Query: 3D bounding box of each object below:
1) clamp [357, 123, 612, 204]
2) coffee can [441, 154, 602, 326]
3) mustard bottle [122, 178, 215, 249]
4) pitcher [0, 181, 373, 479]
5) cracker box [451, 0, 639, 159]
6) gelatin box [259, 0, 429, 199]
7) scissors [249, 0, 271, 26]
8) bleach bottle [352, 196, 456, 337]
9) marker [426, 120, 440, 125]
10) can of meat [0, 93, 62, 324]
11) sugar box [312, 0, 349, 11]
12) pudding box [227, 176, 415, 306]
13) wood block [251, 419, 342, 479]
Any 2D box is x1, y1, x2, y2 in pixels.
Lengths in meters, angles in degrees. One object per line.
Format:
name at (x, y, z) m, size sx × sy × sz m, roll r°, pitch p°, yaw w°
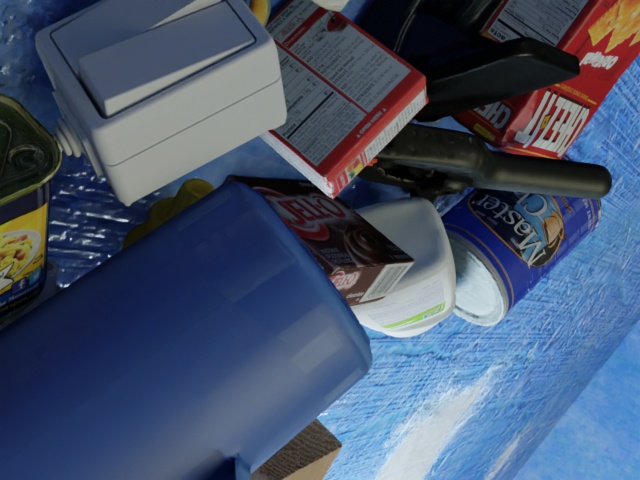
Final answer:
clamp at (0.081, -0.049, 0.747) m, size 0.209 × 0.165 × 0.036 m, roll 9°, pitch 80°, yaw -44°
coffee can at (0.167, -0.006, 0.951) m, size 0.140 × 0.103 × 0.103 m, roll -39°, pitch 155°, yaw -25°
mustard bottle at (-0.091, 0.047, 0.587) m, size 0.096 × 0.058 × 0.192 m, roll -78°, pitch -171°, yaw -56°
pitcher at (-0.094, 0.091, 0.466) m, size 0.242 × 0.149 × 0.145 m, roll -37°, pitch -170°, yaw -5°
cracker box at (0.197, -0.163, 0.800) m, size 0.214 × 0.072 × 0.164 m, roll -56°, pitch 156°, yaw 16°
gelatin box at (-0.001, -0.076, 0.545) m, size 0.073 × 0.089 × 0.030 m, roll -46°, pitch 159°, yaw -9°
scissors at (-0.064, -0.121, 0.452) m, size 0.096 × 0.016 × 0.202 m, roll -39°, pitch 156°, yaw -19°
bleach bottle at (0.059, 0.039, 0.861) m, size 0.102 × 0.068 × 0.251 m, roll -18°, pitch 163°, yaw 3°
marker at (0.095, -0.132, 0.727) m, size 0.020 × 0.020 × 0.121 m, roll -25°, pitch 147°, yaw -45°
can of meat at (-0.155, 0.001, 0.423) m, size 0.101 × 0.057 × 0.084 m, roll -32°, pitch 154°, yaw -36°
sugar box at (0.028, -0.193, 0.476) m, size 0.176 × 0.048 × 0.093 m, roll -56°, pitch 157°, yaw 11°
pudding box at (-0.004, 0.001, 0.660) m, size 0.039 × 0.090 × 0.113 m, roll -55°, pitch 158°, yaw 16°
wood block at (-0.079, 0.221, 0.866) m, size 0.090 × 0.090 × 0.206 m, roll -17°, pitch 142°, yaw -52°
